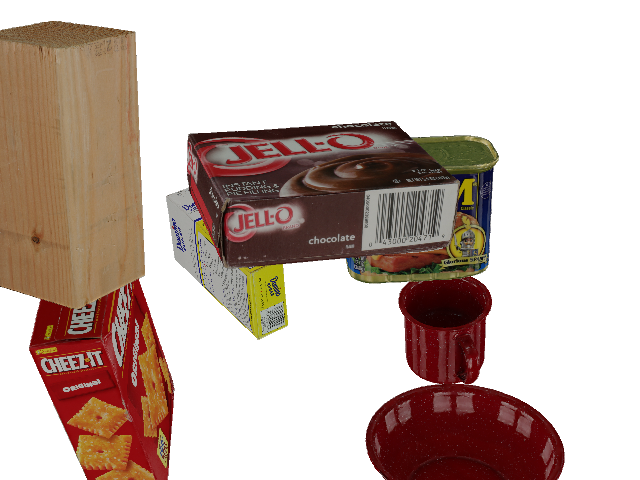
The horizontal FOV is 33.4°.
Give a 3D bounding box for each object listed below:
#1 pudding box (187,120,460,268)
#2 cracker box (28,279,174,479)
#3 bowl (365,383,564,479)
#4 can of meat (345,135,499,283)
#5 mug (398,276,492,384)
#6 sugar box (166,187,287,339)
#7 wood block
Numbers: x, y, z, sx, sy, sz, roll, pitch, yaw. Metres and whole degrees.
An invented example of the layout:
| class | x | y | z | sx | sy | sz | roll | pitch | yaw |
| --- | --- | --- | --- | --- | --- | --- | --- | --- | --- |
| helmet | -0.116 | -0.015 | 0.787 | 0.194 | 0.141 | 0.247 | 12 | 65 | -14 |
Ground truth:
| class | x | y | z | sx | sy | sz | roll | pitch | yaw |
| --- | --- | --- | --- | --- | --- | --- | --- | --- | --- |
| pudding box | -0.002 | -0.025 | 0.513 | 0.113 | 0.039 | 0.090 | -3 | 26 | -16 |
| cracker box | -0.192 | 0.115 | 0.984 | 0.072 | 0.214 | 0.164 | -8 | 38 | 2 |
| bowl | 0.117 | 0.187 | 0.885 | 0.162 | 0.055 | 0.162 | 0 | 29 | 0 |
| can of meat | 0.065 | -0.021 | 0.716 | 0.102 | 0.084 | 0.057 | -2 | 25 | -3 |
| mug | 0.131 | 0.098 | 1.078 | 0.093 | 0.081 | 0.117 | -16 | 38 | -15 |
| sugar box | -0.101 | 0.020 | 1.144 | 0.048 | 0.093 | 0.176 | -22 | 41 | -25 |
| wood block | -0.205 | -0.063 | 0.853 | 0.091 | 0.206 | 0.090 | 13 | 24 | 27 |
